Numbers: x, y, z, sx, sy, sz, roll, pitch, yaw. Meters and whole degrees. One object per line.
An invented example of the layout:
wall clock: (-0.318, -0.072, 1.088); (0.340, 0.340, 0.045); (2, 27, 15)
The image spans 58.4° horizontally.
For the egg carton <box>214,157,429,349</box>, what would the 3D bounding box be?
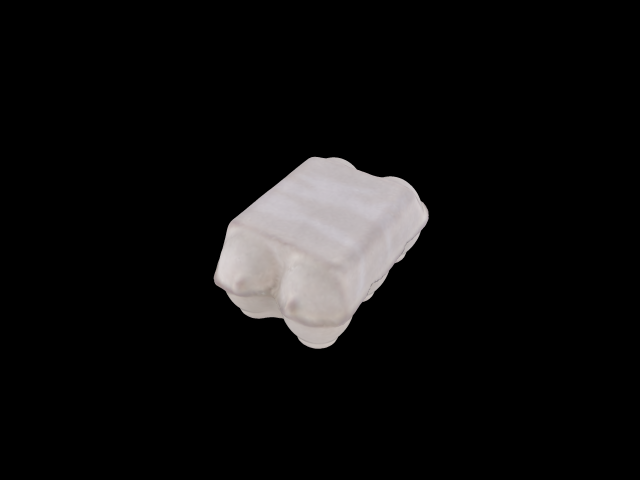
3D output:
egg carton: (0.004, 0.001, 0.400); (0.107, 0.069, 0.150); (22, 45, 24)
